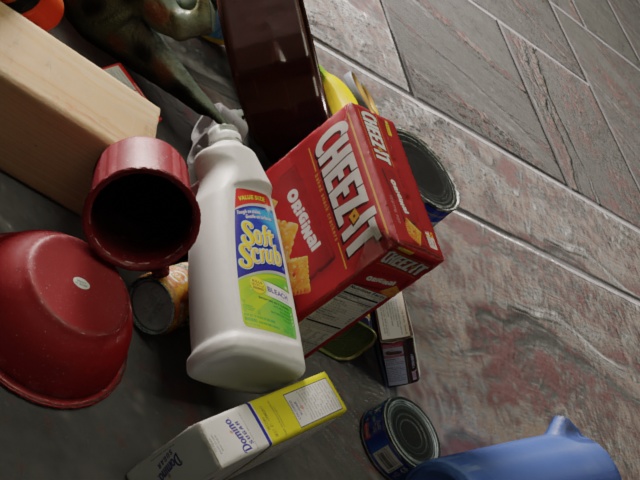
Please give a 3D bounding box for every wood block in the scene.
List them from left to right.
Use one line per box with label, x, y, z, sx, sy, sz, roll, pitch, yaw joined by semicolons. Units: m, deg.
wood block;-0.250;-0.117;0.913;0.205;0.091;0.090;33;36;-28

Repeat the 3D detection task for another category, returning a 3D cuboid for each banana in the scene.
banana;0.029;-0.145;1.372;0.069;0.037;0.198;12;46;-30

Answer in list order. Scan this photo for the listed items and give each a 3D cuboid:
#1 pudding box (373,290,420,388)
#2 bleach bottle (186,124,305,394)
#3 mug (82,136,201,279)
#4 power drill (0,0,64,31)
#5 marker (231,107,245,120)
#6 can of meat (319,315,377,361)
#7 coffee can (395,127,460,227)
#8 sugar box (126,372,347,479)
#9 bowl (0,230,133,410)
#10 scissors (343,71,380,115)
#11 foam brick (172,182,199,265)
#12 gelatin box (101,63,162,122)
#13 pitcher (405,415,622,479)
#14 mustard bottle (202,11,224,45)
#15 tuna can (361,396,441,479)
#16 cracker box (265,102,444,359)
pudding box;0.077;0.087;1.141;0.090;0.039;0.113;76;2;-49
bleach bottle;-0.077;0.004;0.931;0.102;0.068;0.251;23;46;-44
mug;-0.143;-0.024;0.877;0.081;0.093;0.117;-107;-178;-60
power drill;-0.319;-0.274;0.941;0.188;0.057;0.184;47;-3;9
marker;-0.088;-0.144;1.229;0.020;0.020;0.120;55;30;6
can of meat;0.006;0.063;1.098;0.102;0.058;0.084;32;34;-30
coffee can;0.055;-0.030;1.068;0.102;0.140;0.103;33;33;-26
sugar box;-0.064;0.162;0.864;0.175;0.093;0.048;-7;63;-56
bowl;-0.203;0.049;0.836;0.162;0.055;0.162;34;34;-28
scissors;0.086;-0.139;1.456;0.202;0.016;0.096;62;14;-6
foam brick;-0.132;-0.011;0.998;0.053;0.051;0.078;52;30;0
gelatin box;-0.207;-0.130;1.046;0.073;0.030;0.089;53;31;-1
pitcher;0.190;0.275;1.064;0.242;0.145;0.149;6;41;-46
mustard bottle;-0.120;-0.284;1.257;0.191;0.096;0.058;31;29;-31
tuna can;0.082;0.201;1.075;0.086;0.034;0.086;33;35;-28
cracker box;-0.007;0.001;0.990;0.072;0.214;0.164;19;43;-43
